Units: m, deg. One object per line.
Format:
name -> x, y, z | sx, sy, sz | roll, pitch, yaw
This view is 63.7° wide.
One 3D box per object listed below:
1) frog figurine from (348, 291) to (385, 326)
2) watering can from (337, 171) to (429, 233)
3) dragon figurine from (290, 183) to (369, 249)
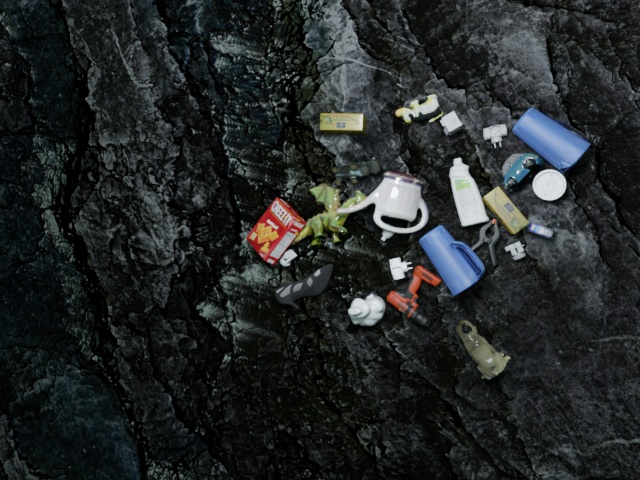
frog figurine -> 0.174, 0.265, 1.913 | 0.137, 0.159, 0.123 | -27, 85, 12
watering can -> 0.249, -0.150, 1.915 | 0.347, 0.104, 0.224 | 14, 89, -9
dragon figurine -> 0.006, -0.102, 2.017 | 0.409, 0.120, 0.247 | -7, 69, 19
